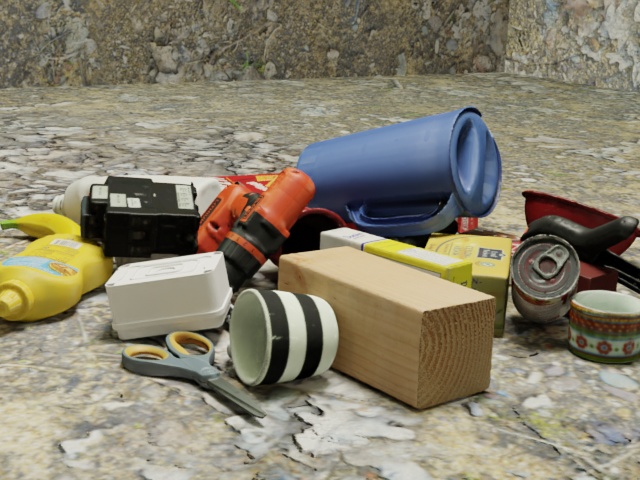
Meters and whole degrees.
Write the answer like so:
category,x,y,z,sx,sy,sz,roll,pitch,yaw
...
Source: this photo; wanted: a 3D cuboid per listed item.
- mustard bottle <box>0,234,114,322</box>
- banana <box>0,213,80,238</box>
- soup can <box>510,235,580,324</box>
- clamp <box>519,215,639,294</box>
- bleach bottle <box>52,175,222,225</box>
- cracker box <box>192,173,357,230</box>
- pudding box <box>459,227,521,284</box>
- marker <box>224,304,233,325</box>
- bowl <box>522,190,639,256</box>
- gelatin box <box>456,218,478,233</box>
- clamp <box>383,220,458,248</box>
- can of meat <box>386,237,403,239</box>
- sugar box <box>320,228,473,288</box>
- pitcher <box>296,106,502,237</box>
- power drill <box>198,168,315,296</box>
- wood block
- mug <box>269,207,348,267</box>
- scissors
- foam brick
category,x,y,z,sx,sy,sz,roll,pitch,yaw
mustard bottle,-0.295,0.043,1.132,0.096,0.058,0.191,11,16,7
banana,-0.336,-0.003,1.358,0.069,0.037,0.198,-29,29,-31
soup can,0.231,0.043,1.101,0.068,0.068,0.102,5,-17,12
clamp,0.316,0.020,1.211,0.164,0.036,0.210,44,-16,-28
bleach bottle,-0.244,-0.034,1.396,0.251,0.102,0.068,2,19,28
cracker box,-0.069,-0.050,1.493,0.213,0.072,0.164,-4,15,-19
pudding box,0.217,0.019,1.328,0.114,0.039,0.089,13,19,39
marker,-0.081,0.085,1.078,0.020,0.020,0.121,-4,16,-23
bowl,0.324,-0.010,1.357,0.162,0.055,0.162,21,-1,0
gelatin box,0.201,-0.055,1.543,0.030,0.073,0.089,-3,16,-13
clamp,0.080,0.017,1.293,0.120,0.039,0.171,-14,11,42
can of meat,0.133,-0.028,1.465,0.084,0.057,0.102,8,16,16
sugar box,0.073,0.049,1.087,0.048,0.093,0.177,-10,19,-40
pitcher,0.089,-0.075,1.319,0.243,0.145,0.149,-6,0,35
power drill,-0.096,-0.002,1.225,0.184,0.057,0.188,-50,19,-12
wood block,0.056,0.075,0.994,0.090,0.090,0.206,-9,17,-37
mug,-0.008,0.002,1.269,0.117,0.093,0.082,-8,12,-19
scissors,-0.119,0.121,0.942,0.096,0.016,0.202,-5,16,-17
foam brick,0.281,0.053,1.176,0.051,0.053,0.078,-10,19,-38
